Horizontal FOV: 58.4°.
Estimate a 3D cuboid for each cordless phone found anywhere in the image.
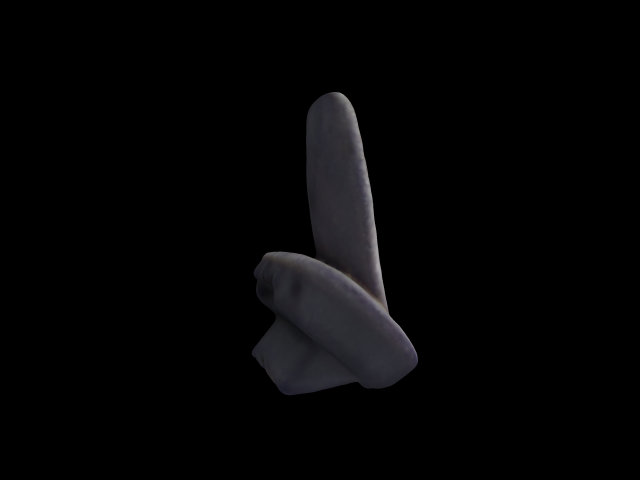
[{"bbox_3d":[0.004,0.001,0.400,0.094,0.185,0.147,0,0,-21],"label":"cordless phone"}]
